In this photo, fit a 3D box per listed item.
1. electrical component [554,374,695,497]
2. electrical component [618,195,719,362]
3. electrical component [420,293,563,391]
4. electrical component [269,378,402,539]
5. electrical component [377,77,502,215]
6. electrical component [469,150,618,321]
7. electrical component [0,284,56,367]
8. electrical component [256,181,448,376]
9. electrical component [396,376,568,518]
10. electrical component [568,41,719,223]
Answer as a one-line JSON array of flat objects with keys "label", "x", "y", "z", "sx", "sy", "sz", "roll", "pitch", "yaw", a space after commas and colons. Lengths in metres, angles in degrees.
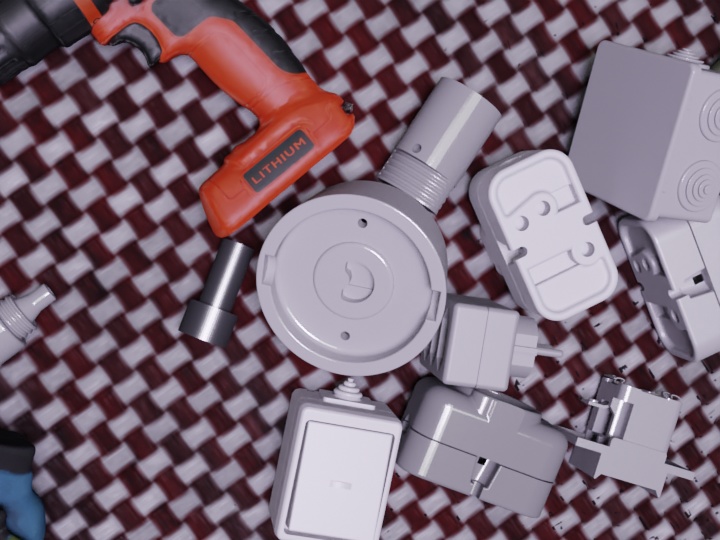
[{"label": "electrical component", "x": 0.169, "y": 0.102, "z": 0.677, "sx": 0.081, "sy": 0.042, "sz": 0.063, "roll": 18, "pitch": 90, "yaw": -11}, {"label": "electrical component", "x": 0.210, "y": 0.001, "z": 0.668, "sx": 0.059, "sy": 0.054, "sz": 0.095, "roll": -24, "pitch": 98, "yaw": -6}, {"label": "electrical component", "x": 0.083, "y": 0.044, "z": 0.645, "sx": 0.077, "sy": 0.066, "sz": 0.047, "roll": 8, "pitch": 94, "yaw": -10}, {"label": "electrical component", "x": -0.014, "y": 0.113, "z": 0.639, "sx": 0.062, "sy": 0.061, "sz": 0.096, "roll": 11, "pitch": 93, "yaw": -10}, {"label": "electrical component", "x": 0.044, "y": -0.069, "z": 0.640, "sx": 0.043, "sy": 0.043, "sz": 0.081, "roll": 34, "pitch": 90, "yaw": -10}, {"label": "electrical component", "x": 0.107, "y": -0.022, "z": 0.646, "sx": 0.054, "sy": 0.059, "sz": 0.095, "roll": -26, "pitch": 99, "yaw": -6}, {"label": "electrical component", "x": -0.202, "y": 0.031, "z": 0.614, "sx": 0.061, "sy": 0.035, "sz": 0.035, "roll": -38, "pitch": 100, "yaw": -6}, {"label": "electrical component", "x": 0.000, "y": 0.000, "z": 0.624, "sx": 0.108, "sy": 0.060, "sz": 0.108, "roll": 4, "pitch": 110, "yaw": 11}, {"label": "electrical component", "x": 0.074, "y": 0.104, "z": 0.655, "sx": 0.095, "sy": 0.054, "sz": 0.059, "roll": 22, "pitch": 92, "yaw": -10}, {"label": "electrical component", "x": 0.172, "y": -0.080, "z": 0.625, "sx": 0.048, "sy": 0.100, "sz": 0.099, "roll": 5, "pitch": 108, "yaw": -26}]
